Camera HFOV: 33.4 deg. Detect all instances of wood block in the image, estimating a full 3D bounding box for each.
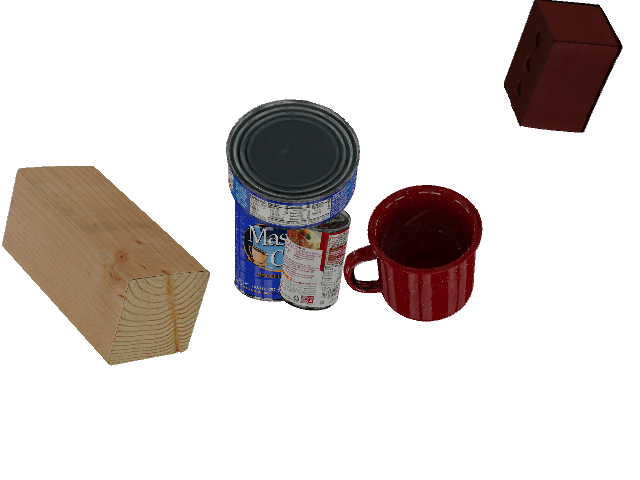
[{"bbox_3d":[-0.206,0.016,1.005,0.090,0.091,0.206,-6,34,-44],"label":"wood block"}]

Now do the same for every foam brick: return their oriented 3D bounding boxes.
[{"bbox_3d":[0.169,-0.123,0.755,0.051,0.053,0.078,2,-45,-12],"label":"foam brick"}]

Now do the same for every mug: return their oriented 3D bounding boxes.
[{"bbox_3d":[0.077,0.018,0.895,0.117,0.093,0.081,-15,-38,-5],"label":"mug"}]

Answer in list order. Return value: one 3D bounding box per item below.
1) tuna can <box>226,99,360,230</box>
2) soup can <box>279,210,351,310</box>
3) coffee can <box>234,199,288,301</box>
[{"bbox_3d":[-0.018,-0.049,0.693,0.086,0.086,0.034,0,-36,-3],"label":"tuna can"},{"bbox_3d":[-0.007,0.017,1.173,0.068,0.102,0.068,7,27,-4],"label":"soup can"},{"bbox_3d":[-0.059,-0.008,1.361,0.103,0.140,0.103,2,26,-1],"label":"coffee can"}]
